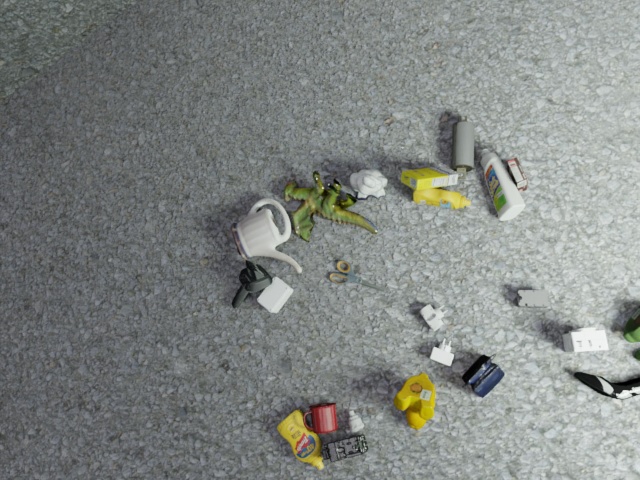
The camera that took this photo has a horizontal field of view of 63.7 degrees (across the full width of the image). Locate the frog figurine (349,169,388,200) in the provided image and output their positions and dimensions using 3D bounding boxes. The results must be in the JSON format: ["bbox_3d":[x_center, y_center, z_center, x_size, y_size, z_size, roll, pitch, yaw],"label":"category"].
[{"bbox_3d":[0.169,-0.210,1.838,0.138,0.157,0.124,14,78,19],"label":"frog figurine"}]

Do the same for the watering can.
[{"bbox_3d":[-0.203,0.004,1.900,0.223,0.102,0.354,-25,62,8],"label":"watering can"}]

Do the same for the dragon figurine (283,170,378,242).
[{"bbox_3d":[0.006,-0.096,1.900,0.240,0.122,0.416,-48,65,17],"label":"dragon figurine"}]
